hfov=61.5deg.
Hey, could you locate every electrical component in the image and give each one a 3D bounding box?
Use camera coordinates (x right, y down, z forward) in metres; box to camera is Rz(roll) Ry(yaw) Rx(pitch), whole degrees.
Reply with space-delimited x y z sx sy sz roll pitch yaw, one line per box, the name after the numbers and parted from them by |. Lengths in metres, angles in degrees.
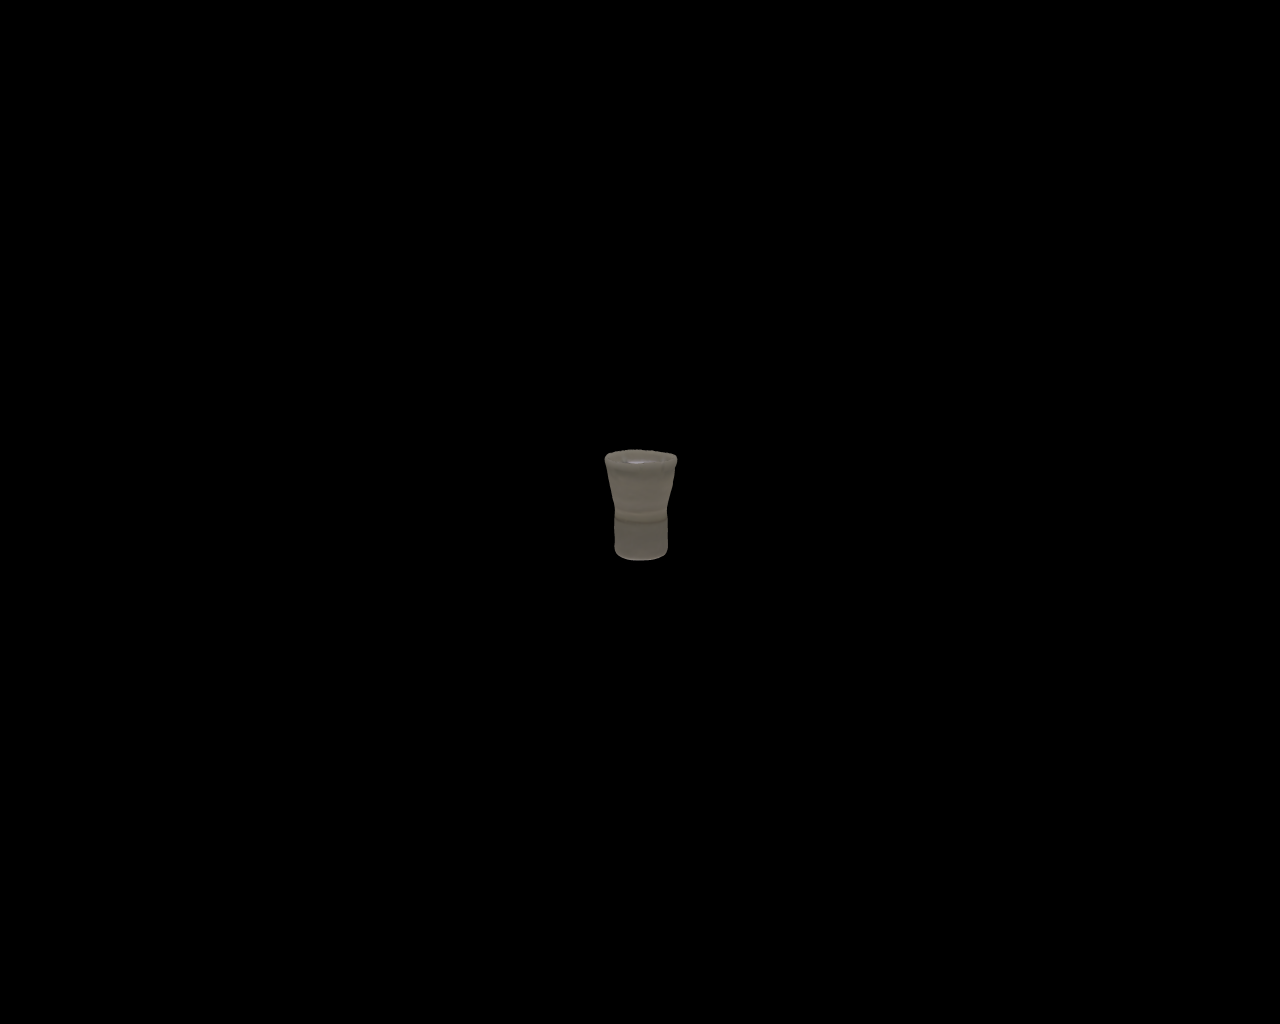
0.001 -0.003 0.650 0.044 0.065 0.044 0 16 0 | electrical component
